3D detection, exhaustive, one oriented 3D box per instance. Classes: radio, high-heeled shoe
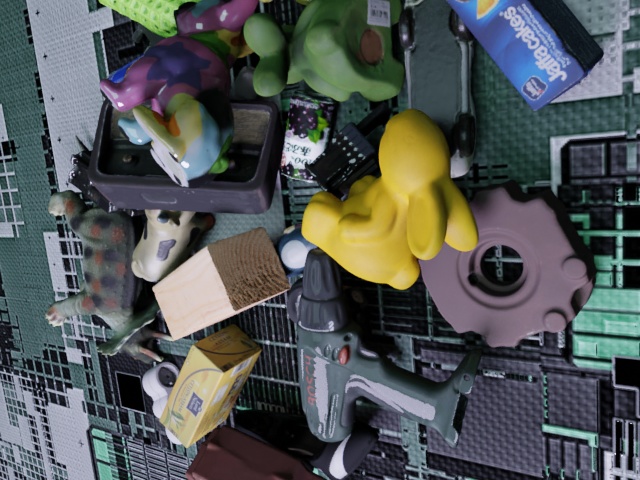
[{"bbox_3d":[-0.167,-0.107,0.682,0.230,0.073,0.131,3,68,7],"label":"radio"},{"bbox_3d":[-0.027,0.256,0.732,0.145,0.086,0.248,39,138,-1],"label":"high-heeled shoe"}]

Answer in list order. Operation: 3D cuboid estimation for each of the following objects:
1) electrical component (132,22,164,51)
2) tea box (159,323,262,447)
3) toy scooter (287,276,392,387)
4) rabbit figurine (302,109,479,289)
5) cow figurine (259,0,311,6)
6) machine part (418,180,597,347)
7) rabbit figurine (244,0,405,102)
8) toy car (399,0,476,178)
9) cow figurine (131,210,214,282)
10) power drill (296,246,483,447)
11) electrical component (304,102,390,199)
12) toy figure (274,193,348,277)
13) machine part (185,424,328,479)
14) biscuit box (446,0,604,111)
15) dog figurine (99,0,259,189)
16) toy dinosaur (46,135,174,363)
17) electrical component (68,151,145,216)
[{"bbox_3d":[-0.240,-0.314,0.788,0.094,0.021,0.063,-42,78,32],"label":"electrical component"},{"bbox_3d":[-0.168,0.221,0.822,0.068,0.098,0.169,38,117,19],"label":"tea box"},{"bbox_3d":[0.031,0.130,0.689,0.135,0.075,0.183,3,106,32],"label":"toy scooter"},{"bbox_3d":[0.076,-0.040,0.538,0.163,0.122,0.173,49,130,35],"label":"rabbit figurine"},{"bbox_3d":[-0.070,-0.343,0.647,0.168,0.068,0.098,19,105,24],"label":"cow figurine"},{"bbox_3d":[0.194,0.027,0.574,0.180,0.056,0.179,8,105,32],"label":"machine part"},{"bbox_3d":[-0.011,-0.205,0.609,0.170,0.159,0.121,9,116,46],"label":"rabbit figurine"},{"bbox_3d":[0.126,-0.166,0.571,0.074,0.056,0.201,0,98,26],"label":"toy car"},{"bbox_3d":[-0.223,-0.018,0.783,0.085,0.127,0.194,41,122,15],"label":"cow figurine"},{"bbox_3d":[0.068,0.132,0.594,0.207,0.086,0.231,11,108,14],"label":"power drill"},{"bbox_3d":[0.044,-0.101,0.626,0.119,0.074,0.048,-39,76,3],"label":"electrical component"},{"bbox_3d":[0.000,-0.001,0.691,0.154,0.058,0.064,-34,122,32],"label":"toy figure"},{"bbox_3d":[-0.073,0.357,0.745,0.202,0.087,0.200,11,140,29],"label":"machine part"},{"bbox_3d":[0.172,-0.221,0.501,0.202,0.063,0.059,52,140,1],"label":"biscuit box"},{"bbox_3d":[-0.127,-0.186,0.618,0.192,0.108,0.219,40,74,17],"label":"dog figurine"},{"bbox_3d":[-0.340,0.026,0.881,0.192,0.131,0.404,0,97,20],"label":"toy dinosaur"},{"bbox_3d":[-0.294,-0.089,0.819,0.134,0.115,0.058,31,120,23],"label":"electrical component"}]
